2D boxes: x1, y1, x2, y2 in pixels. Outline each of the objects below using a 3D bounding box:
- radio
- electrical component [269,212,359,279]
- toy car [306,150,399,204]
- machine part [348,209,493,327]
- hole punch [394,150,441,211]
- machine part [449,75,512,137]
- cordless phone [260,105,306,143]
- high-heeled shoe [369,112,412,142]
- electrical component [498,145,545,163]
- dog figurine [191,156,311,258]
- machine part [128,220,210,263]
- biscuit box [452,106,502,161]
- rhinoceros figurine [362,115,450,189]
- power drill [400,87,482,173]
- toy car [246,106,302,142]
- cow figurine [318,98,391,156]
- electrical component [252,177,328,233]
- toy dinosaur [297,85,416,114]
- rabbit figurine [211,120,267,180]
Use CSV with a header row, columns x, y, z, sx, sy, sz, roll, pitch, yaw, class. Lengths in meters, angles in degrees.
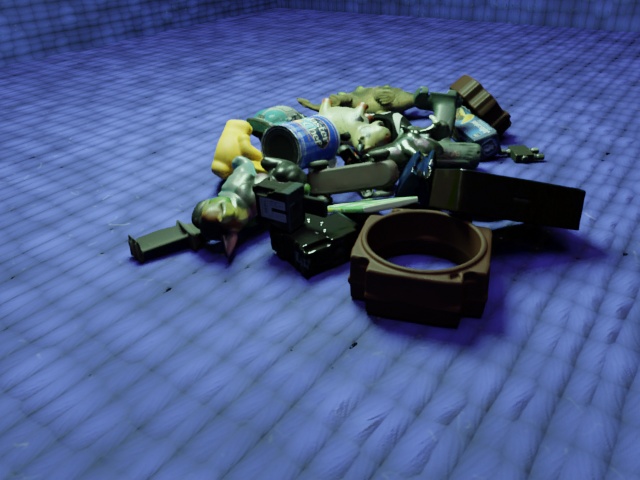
x,y,z,sx,sy,sz,roll,pitch,yaw,class
0.307,-0.069,0.904,0.230,0.073,0.131,9,5,-13,radio
-0.002,-0.003,0.911,0.134,0.058,0.115,-24,39,-30,electrical component
0.059,-0.118,1.031,0.202,0.089,0.053,-5,7,36,toy car
0.154,0.031,0.815,0.202,0.087,0.201,9,32,16,machine part
0.181,-0.103,1.016,0.092,0.115,0.142,0,29,20,hole punch
0.400,-0.333,1.338,0.056,0.179,0.179,-43,29,13,machine part
-0.044,-0.262,1.346,0.184,0.088,0.146,18,34,11,cordless phone
0.119,-0.259,1.309,0.145,0.086,0.249,-20,29,-25,high-heeled shoe
0.461,-0.196,1.234,0.094,0.021,0.063,-1,31,1,electrical component
-0.121,-0.059,0.964,0.192,0.108,0.219,5,33,5,dog figurine
-0.264,-0.001,0.947,0.139,0.039,0.084,-17,39,-25,machine part
0.362,-0.260,1.297,0.059,0.062,0.203,-23,32,1,biscuit box
0.183,-0.183,1.111,0.190,0.073,0.112,-26,58,2,rhinoceros figurine
0.240,-0.238,1.195,0.232,0.086,0.207,6,61,5,power drill
-0.081,-0.248,1.220,0.109,0.161,0.103,24,78,40,toy car
0.075,-0.255,1.261,0.195,0.085,0.127,16,73,26,cow figurine
-0.049,-0.054,0.876,0.119,0.074,0.048,19,37,27,electrical component
0.171,-0.378,1.486,0.472,0.104,0.199,3,27,1,toy dinosaur
-0.135,-0.166,1.146,0.173,0.121,0.162,15,33,-7,rabbit figurine
